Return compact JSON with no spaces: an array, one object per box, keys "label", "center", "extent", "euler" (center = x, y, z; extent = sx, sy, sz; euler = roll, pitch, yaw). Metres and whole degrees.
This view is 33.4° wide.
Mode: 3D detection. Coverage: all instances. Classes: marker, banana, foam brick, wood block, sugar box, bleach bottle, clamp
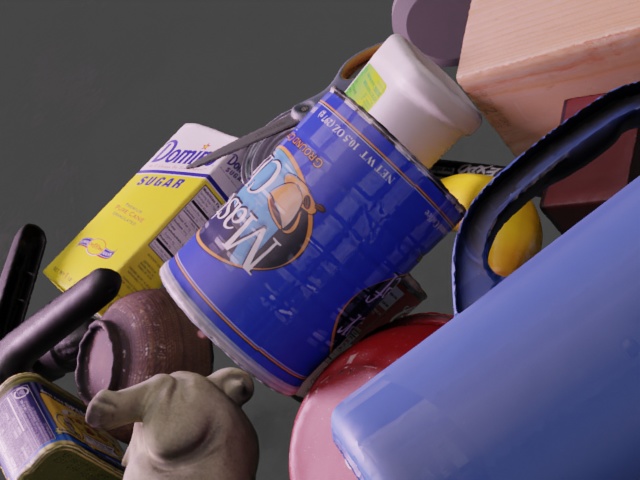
[{"label":"marker","center":[0.107,-0.040,0.688],"extent":[0.121,0.020,0.020],"euler":[11,65,47]},{"label":"banana","center":[0.091,-0.008,0.627],"extent":[0.069,0.037,0.198],"euler":[-46,15,-5]},{"label":"foam brick","center":[0.165,-0.038,0.606],"extent":[0.051,0.053,0.078],"euler":[-6,55,40]},{"label":"wood block","center":[0.195,-0.125,0.622],"extent":[0.207,0.090,0.090],"euler":[-11,51,36]},{"label":"sugar box","center":[-0.132,-0.015,0.853],"extent":[0.176,0.048,0.093],"euler":[-51,37,-14]},{"label":"bleach bottle","center":[-0.005,-0.019,0.722],"extent":[0.251,0.068,0.102],"euler":[-48,22,15]},{"label":"clamp","center":[-0.231,0.087,0.784],"extent":[0.165,0.036,0.210],"euler":[10,67,52]}]

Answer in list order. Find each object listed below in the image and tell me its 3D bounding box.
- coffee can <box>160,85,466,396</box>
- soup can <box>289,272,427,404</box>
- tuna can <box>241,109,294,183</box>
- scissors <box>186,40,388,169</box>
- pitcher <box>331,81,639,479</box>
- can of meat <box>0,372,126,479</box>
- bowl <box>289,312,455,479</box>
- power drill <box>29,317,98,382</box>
[{"label":"coffee can","center":[-0.004,0.001,0.589],"extent":[0.140,0.102,0.103],"euler":[-46,38,3]},{"label":"soup can","center":[0.007,0.045,0.669],"extent":[0.102,0.068,0.068],"euler":[-43,38,6]},{"label":"tuna can","center":[-0.018,-0.060,0.810],"extent":[0.086,0.033,0.086],"euler":[-25,43,26]},{"label":"scissors","center":[0.008,-0.088,0.771],"extent":[0.201,0.016,0.096],"euler":[-37,46,-22]},{"label":"pitcher","center":[0.124,0.045,0.460],"extent":[0.242,0.145,0.149],"euler":[-33,22,-6]},{"label":"can of meat","center":[-0.173,0.148,0.724],"extent":[0.057,0.102,0.084],"euler":[-48,40,-1]},{"label":"bowl","center":[0.035,0.114,0.553],"extent":[0.162,0.055,0.162],"euler":[-14,69,41]},{"label":"power drill","center":[-0.251,0.152,0.830],"extent":[0.185,0.057,0.187],"euler":[-20,44,26]}]
